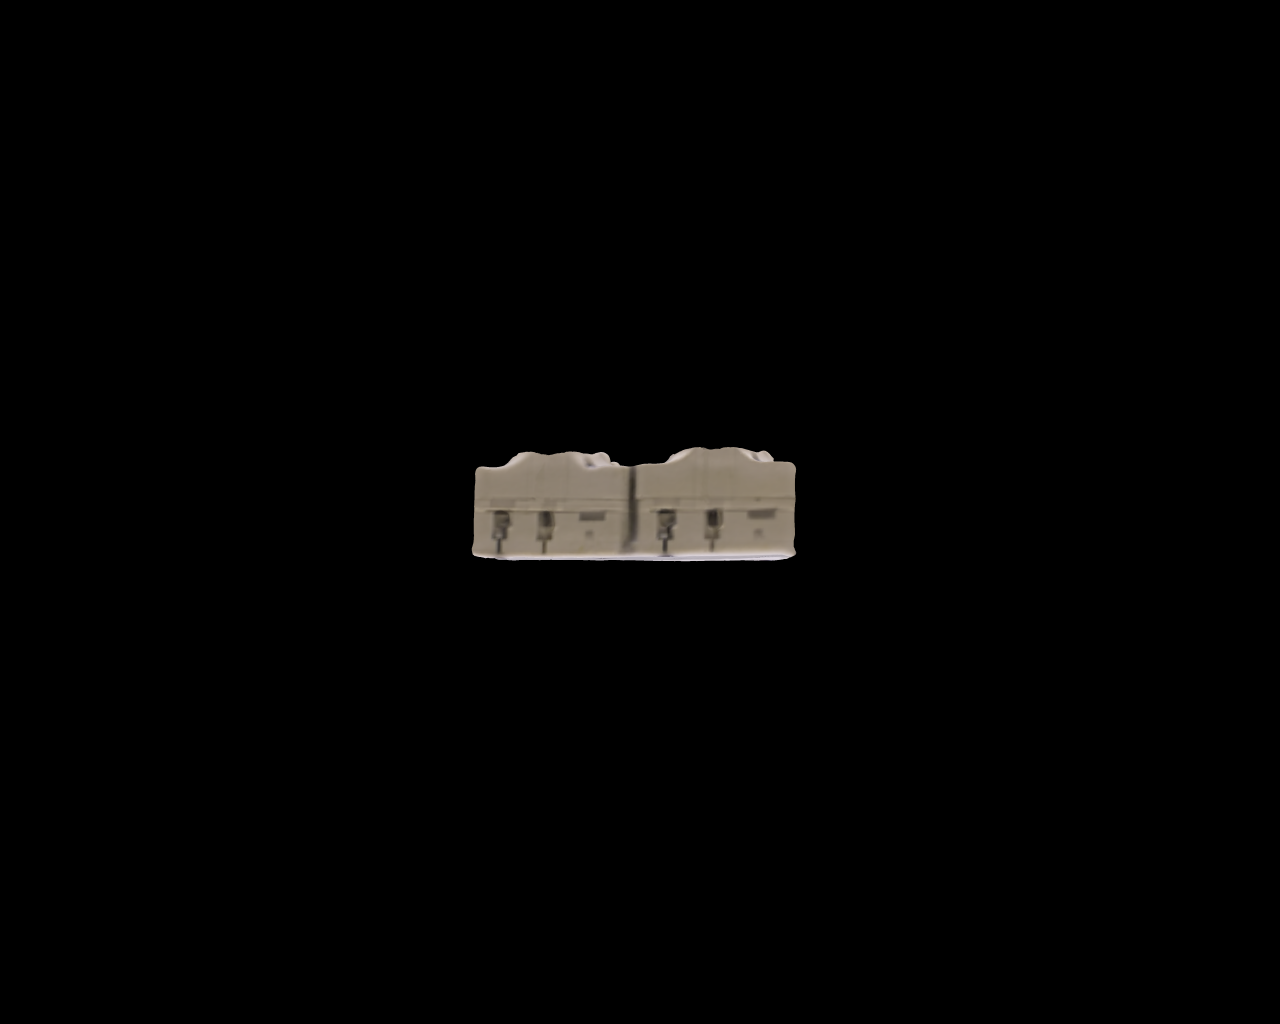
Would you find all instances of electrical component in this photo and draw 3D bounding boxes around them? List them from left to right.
[{"bbox_3d":[0.001,-0.003,0.650,0.186,0.060,0.105,0,-3,7],"label":"electrical component"}]
